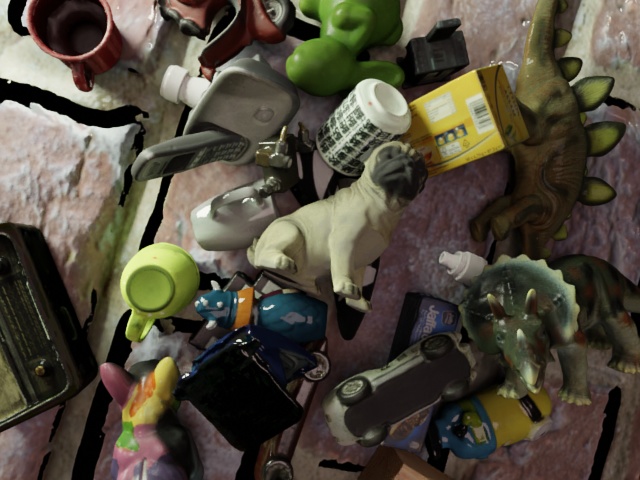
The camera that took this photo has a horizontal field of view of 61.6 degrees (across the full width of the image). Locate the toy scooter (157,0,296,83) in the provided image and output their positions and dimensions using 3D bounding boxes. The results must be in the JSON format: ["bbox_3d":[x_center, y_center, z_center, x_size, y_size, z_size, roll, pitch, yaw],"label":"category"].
[{"bbox_3d":[-0.132,-0.274,0.661,0.184,0.075,0.135,36,94,7],"label":"toy scooter"}]

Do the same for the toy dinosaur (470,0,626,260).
[{"bbox_3d":[0.298,-0.146,0.722,0.199,0.105,0.470,-5,101,-16],"label":"toy dinosaur"}]

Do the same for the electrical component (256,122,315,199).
[{"bbox_3d":[-0.041,-0.096,0.627,0.045,0.102,0.078,-1,105,20],"label":"electrical component"}]

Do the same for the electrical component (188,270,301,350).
[{"bbox_3d":[-0.084,0.103,0.690,0.115,0.058,0.134,37,85,-9],"label":"electrical component"}]

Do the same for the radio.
[{"bbox_3d":[-0.370,0.098,0.640,0.131,0.073,0.229,-21,94,-7],"label":"radio"}]

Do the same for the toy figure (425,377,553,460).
[{"bbox_3d":[0.226,0.240,0.725,0.180,0.082,0.089,-13,94,-5],"label":"toy figure"}]

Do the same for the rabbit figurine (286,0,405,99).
[{"bbox_3d":[0.024,-0.240,0.674,0.159,0.121,0.170,41,69,-28],"label":"rabbit figurine"}]

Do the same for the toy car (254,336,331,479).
[{"bbox_3d":[-0.037,0.213,0.681,0.053,0.089,0.202,19,88,-4],"label":"toy car"}]

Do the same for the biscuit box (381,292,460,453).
[{"bbox_3d":[0.126,0.172,0.718,0.059,0.063,0.202,16,89,-9],"label":"biscuit box"}]

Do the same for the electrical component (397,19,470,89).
[{"bbox_3d":[0.150,-0.237,0.688,0.075,0.119,0.047,-13,92,-10],"label":"electrical component"}]

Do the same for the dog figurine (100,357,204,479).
[{"bbox_3d":[-0.199,0.246,0.621,0.109,0.192,0.219,-6,107,-2],"label":"dog figurine"}]

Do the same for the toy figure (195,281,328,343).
[{"bbox_3d":[-0.068,0.089,0.634,0.154,0.064,0.057,7,130,-3],"label":"toy figure"}]

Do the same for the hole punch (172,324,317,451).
[{"bbox_3d":[-0.077,0.152,0.603,0.142,0.092,0.115,-36,101,29],"label":"hole punch"}]

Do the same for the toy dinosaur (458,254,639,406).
[{"bbox_3d":[0.325,0.086,0.690,0.405,0.131,0.192,-19,105,-35],"label":"toy dinosaur"}]

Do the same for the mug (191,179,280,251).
[{"bbox_3d":[-0.105,-0.026,0.663,0.107,0.109,0.081,-18,76,1],"label":"mug"}]

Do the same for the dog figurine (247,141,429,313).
[{"bbox_3d":[0.019,-0.033,0.619,0.172,0.121,0.190,19,77,9],"label":"dog figurine"}]

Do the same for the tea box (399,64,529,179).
[{"bbox_3d":[0.153,-0.134,0.662,0.068,0.170,0.098,-25,96,-40],"label":"tea box"}]

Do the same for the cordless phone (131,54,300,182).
[{"bbox_3d":[-0.123,-0.132,0.606,0.089,0.146,0.184,53,41,3],"label":"cordless phone"}]

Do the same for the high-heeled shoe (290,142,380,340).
[{"bbox_3d":[-0.001,-0.002,0.688,0.145,0.086,0.248,8,82,-9],"label":"high-heeled shoe"}]

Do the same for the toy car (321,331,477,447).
[{"bbox_3d":[0.100,0.179,0.653,0.202,0.056,0.073,-25,99,-10],"label":"toy car"}]
